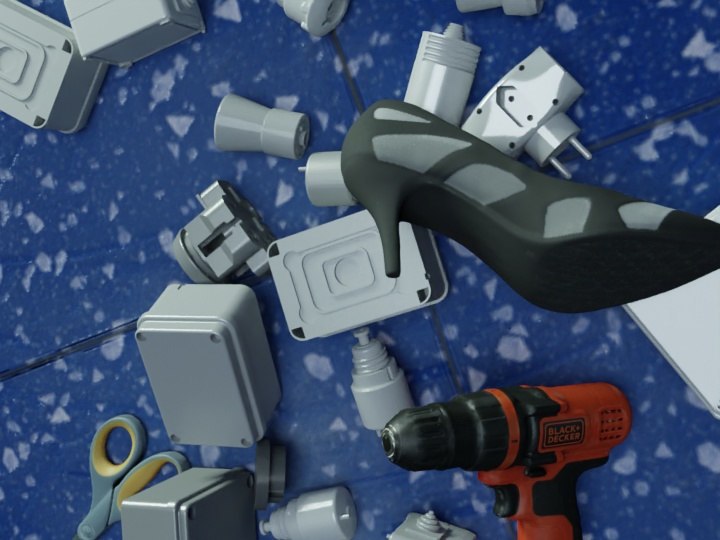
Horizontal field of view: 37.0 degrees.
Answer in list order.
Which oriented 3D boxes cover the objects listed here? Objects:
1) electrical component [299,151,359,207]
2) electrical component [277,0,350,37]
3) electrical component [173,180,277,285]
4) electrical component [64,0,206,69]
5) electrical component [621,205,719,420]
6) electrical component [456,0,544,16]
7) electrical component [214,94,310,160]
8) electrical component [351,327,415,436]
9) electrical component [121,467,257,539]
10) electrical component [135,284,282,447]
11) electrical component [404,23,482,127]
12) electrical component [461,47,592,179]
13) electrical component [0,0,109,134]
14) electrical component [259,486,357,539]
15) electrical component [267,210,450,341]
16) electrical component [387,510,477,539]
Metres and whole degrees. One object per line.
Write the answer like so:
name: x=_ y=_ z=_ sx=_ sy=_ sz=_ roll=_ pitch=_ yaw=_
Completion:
electrical component: x=-0.004 y=-0.067 z=0.783 sx=0.078 sy=0.040 sz=0.040 roll=0 pitch=94 yaw=19
electrical component: x=-0.042 y=-0.203 z=0.786 sx=0.062 sy=0.048 sz=0.048 roll=33 pitch=103 yaw=21
electrical component: x=-0.103 y=-0.020 z=0.813 sx=0.057 sy=0.058 sz=0.078 roll=-38 pitch=81 yaw=14
electrical component: x=-0.167 y=-0.201 z=0.820 sx=0.096 sy=0.062 sz=0.061 roll=-19 pitch=87 yaw=19
electrical component: x=0.242 y=0.021 z=0.696 sx=0.109 sy=0.056 sz=0.108 roll=-41 pitch=80 yaw=17
electrical component: x=0.097 y=-0.198 z=0.738 sx=0.055 sy=0.045 sz=0.045 roll=8 pitch=96 yaw=18
electrical component: x=-0.071 y=-0.105 z=0.805 sx=0.065 sy=0.044 sz=0.044 roll=13 pitch=98 yaw=13
electrical component: x=0.013 y=0.079 z=0.780 sx=0.040 sy=0.040 sz=0.078 roll=-13 pitch=105 yaw=19
electrical component: x=-0.126 y=0.213 z=0.809 sx=0.056 sy=0.109 sz=0.108 roll=-2 pitch=93 yaw=22
electrical component: x=-0.111 y=0.072 z=0.797 sx=0.078 sy=0.057 sz=0.113 roll=0 pitch=122 yaw=19
electrical component: x=0.057 y=-0.133 z=0.756 sx=0.043 sy=0.043 sz=0.081 roll=18 pitch=99 yaw=17
electrical component: x=0.123 y=-0.097 z=0.736 sx=0.077 sy=0.043 sz=0.079 roll=-45 pitch=79 yaw=16
electrical component: x=-0.266 y=-0.165 z=0.859 sx=0.113 sy=0.057 sz=0.078 roll=28 pitch=102 yaw=15
electrical component: x=-0.039 y=0.188 z=0.813 sx=0.078 sy=0.040 sz=0.040 roll=-15 pitch=89 yaw=20
electrical component: x=0.000 y=0.000 z=0.778 sx=0.113 sy=0.057 sz=0.078 roll=-18 pitch=87 yaw=19
electrical component: x=0.049 y=0.221 z=0.773 sx=0.061 sy=0.062 sz=0.096 roll=15 pitch=99 yaw=18
